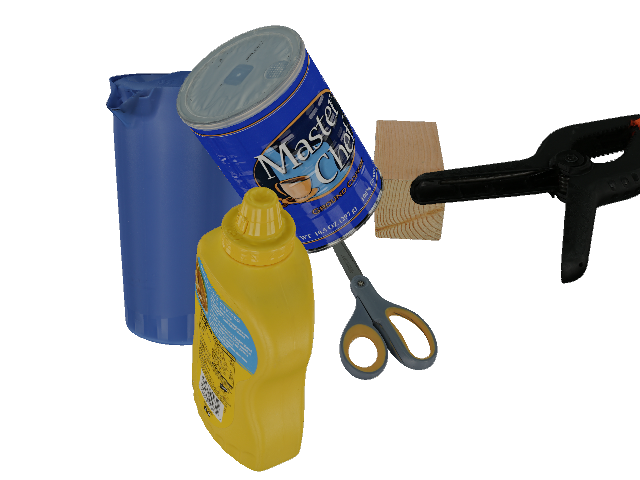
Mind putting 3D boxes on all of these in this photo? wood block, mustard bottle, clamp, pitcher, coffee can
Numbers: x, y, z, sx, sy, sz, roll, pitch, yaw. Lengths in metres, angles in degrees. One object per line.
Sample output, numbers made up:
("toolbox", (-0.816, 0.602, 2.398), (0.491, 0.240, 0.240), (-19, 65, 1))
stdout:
("wood block", (0.122, -0.088, 1.497), (0.091, 0.090, 0.206), (3, 29, 0))
("mustard bottle", (-0.041, 0.046, 0.633), (0.058, 0.192, 0.096), (-17, 49, -23))
("clamp", (0.199, -0.043, 0.831), (0.209, 0.036, 0.165), (-24, 40, -23))
("pitcher", (-0.118, -0.035, 0.989), (0.149, 0.243, 0.145), (1, 14, -6))
("coffee can", (-0.028, -0.073, 0.796), (0.103, 0.102, 0.140), (0, -41, 36))

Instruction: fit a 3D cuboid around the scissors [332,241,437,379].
("scissors", (0.027, 0.057, 1.003), (0.096, 0.016, 0.202), (-30, 54, -23))
